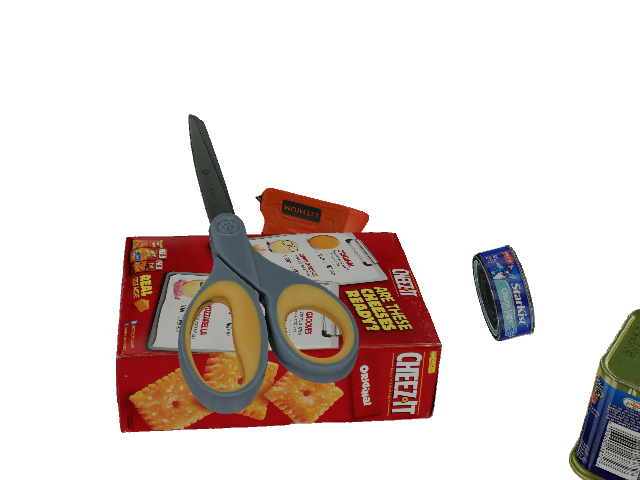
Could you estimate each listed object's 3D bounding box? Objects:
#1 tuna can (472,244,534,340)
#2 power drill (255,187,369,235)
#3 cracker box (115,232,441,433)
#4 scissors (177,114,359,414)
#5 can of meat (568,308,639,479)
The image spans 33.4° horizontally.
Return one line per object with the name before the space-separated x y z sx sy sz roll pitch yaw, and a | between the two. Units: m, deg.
tuna can | 0.169 0.049 0.991 0.033 0.086 0.086 -14 0 -2
power drill | -0.016 0.054 1.014 0.185 0.187 0.057 17 0 25
cracker box | -0.036 0.062 0.772 0.213 0.072 0.164 -1 29 -8
scissors | -0.029 0.004 0.554 0.096 0.201 0.016 5 -44 -5
can of meat | 0.209 0.103 0.700 0.057 0.084 0.101 21 36 23
